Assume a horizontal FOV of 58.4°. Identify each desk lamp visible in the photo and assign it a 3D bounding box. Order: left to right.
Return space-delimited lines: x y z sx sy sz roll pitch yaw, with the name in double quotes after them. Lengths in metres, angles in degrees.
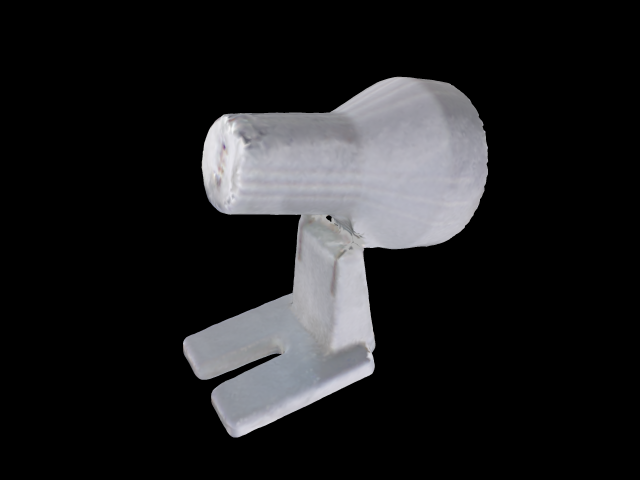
0.004 0.001 0.400 0.204 0.214 0.117 -21 40 -26 "desk lamp"
